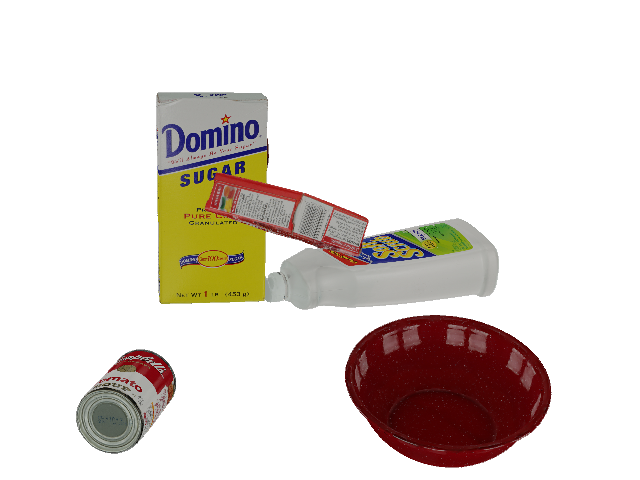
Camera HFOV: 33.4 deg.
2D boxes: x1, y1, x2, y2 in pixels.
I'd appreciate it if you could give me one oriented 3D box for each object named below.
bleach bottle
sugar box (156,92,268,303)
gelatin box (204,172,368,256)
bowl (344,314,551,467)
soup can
[{"bbox_3d":[0.061,0.035,1.158,0.250,0.068,0.103,-10,31,-21],"label":"bleach bottle"},{"bbox_3d":[-0.093,-0.036,0.907,0.093,0.176,0.048,-2,16,-10],"label":"sugar box"},{"bbox_3d":[-0.021,-0.016,0.712,0.073,0.030,0.089,16,-2,33],"label":"gelatin box"},{"bbox_3d":[0.099,0.129,0.852,0.162,0.055,0.162,1,34,-1],"label":"bowl"},{"bbox_3d":[-0.189,0.156,1.039,0.068,0.068,0.102,0,15,11],"label":"soup can"}]
